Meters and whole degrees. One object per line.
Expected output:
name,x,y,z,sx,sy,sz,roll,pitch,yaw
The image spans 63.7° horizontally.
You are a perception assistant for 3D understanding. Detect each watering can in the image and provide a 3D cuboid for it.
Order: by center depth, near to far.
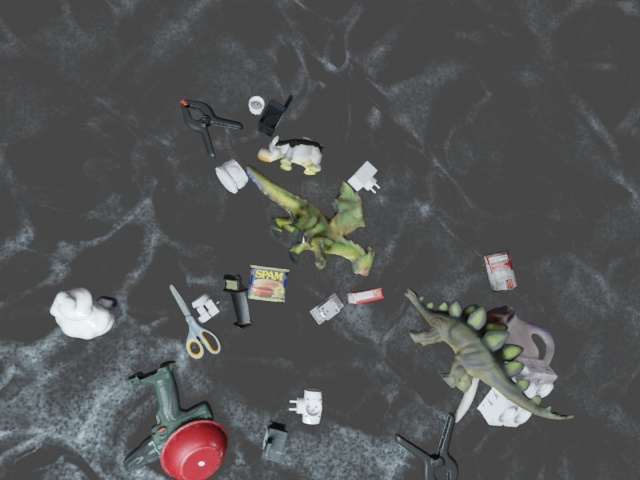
watering can,0.452,0.317,1.363,0.348,0.104,0.224,-31,92,-4

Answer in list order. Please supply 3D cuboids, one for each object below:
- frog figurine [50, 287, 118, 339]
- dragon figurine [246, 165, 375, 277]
frog figurine,-0.550,0.171,1.183,0.137,0.158,0.123,27,82,-5
dragon figurine,0.004,-0.068,1.354,0.246,0.121,0.410,-32,91,-29
